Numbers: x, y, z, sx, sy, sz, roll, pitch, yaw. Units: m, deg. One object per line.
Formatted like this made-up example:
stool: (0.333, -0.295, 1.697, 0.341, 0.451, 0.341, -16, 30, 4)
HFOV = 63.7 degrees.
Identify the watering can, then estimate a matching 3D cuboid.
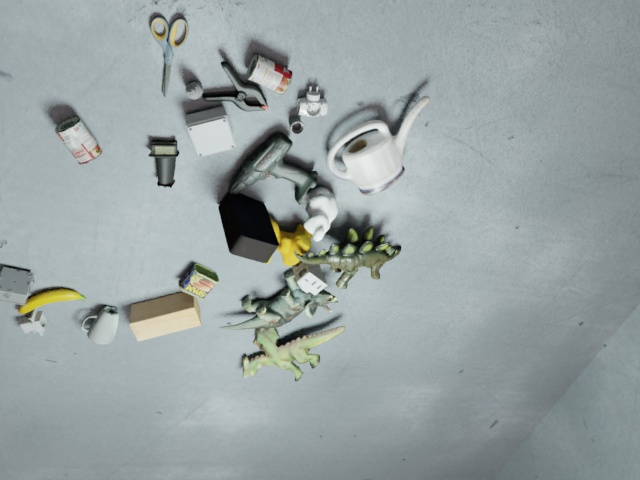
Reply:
watering can: (0.189, -0.263, 1.507, 0.347, 0.106, 0.220, -27, 129, 5)

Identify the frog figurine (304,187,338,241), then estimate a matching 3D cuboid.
frog figurine: (0.005, -0.078, 1.551, 0.123, 0.163, 0.134, -8, 127, -12)

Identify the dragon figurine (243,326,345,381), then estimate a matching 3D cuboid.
dragon figurine: (-0.127, 0.384, 1.889, 0.240, 0.125, 0.406, 39, 106, -25)
